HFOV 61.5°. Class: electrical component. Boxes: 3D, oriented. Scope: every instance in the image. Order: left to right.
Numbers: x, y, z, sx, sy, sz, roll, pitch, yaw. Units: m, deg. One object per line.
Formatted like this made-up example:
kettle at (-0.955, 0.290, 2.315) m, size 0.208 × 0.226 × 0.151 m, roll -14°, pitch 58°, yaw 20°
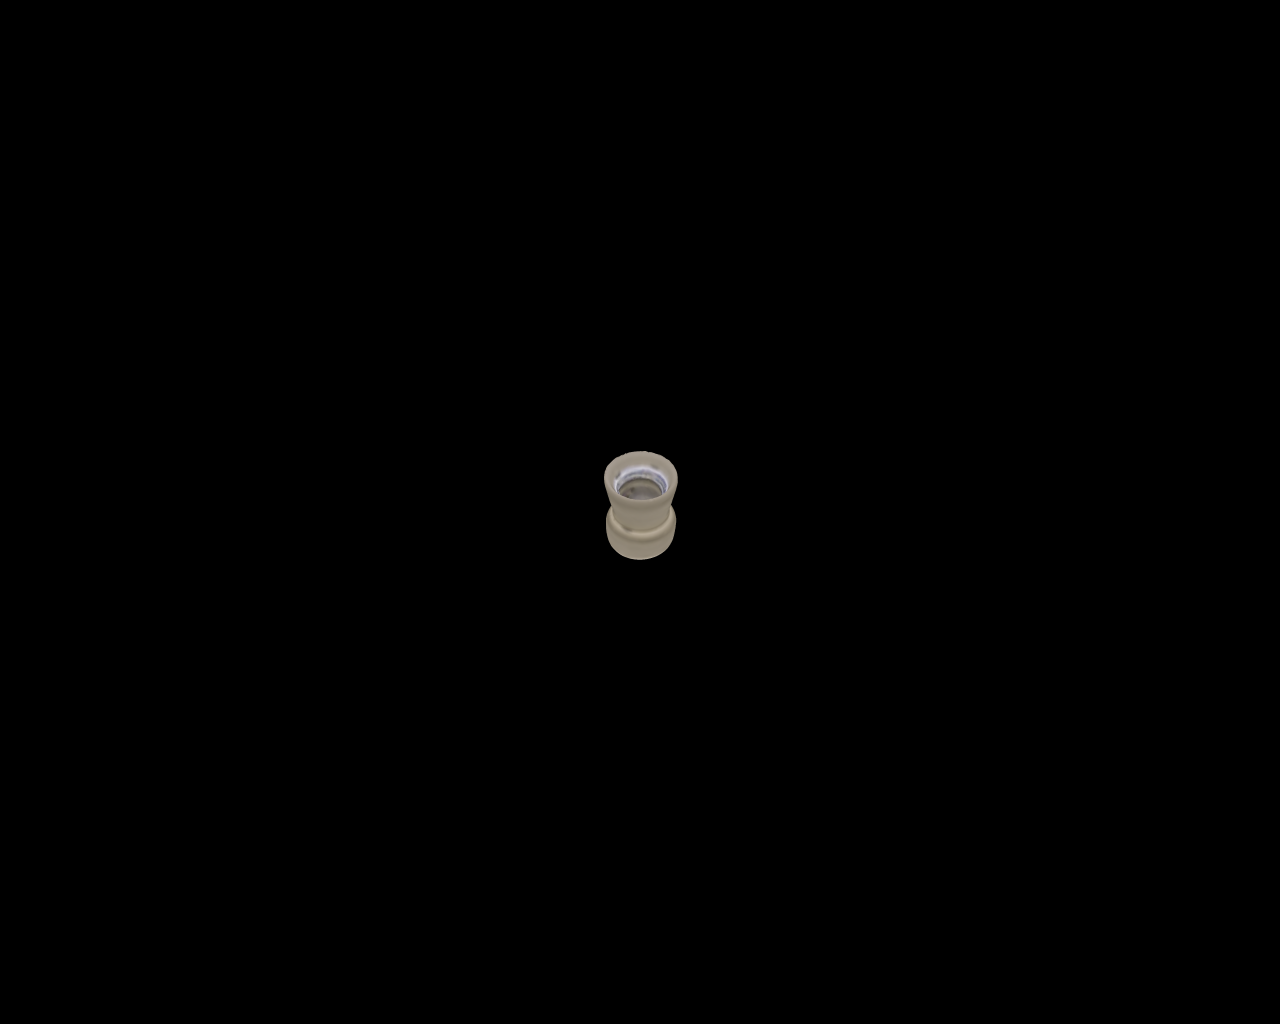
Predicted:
electrical component at (0.001, -0.003, 0.650) m, size 0.045 × 0.045 × 0.055 m, roll 0°, pitch -45°, yaw 0°
